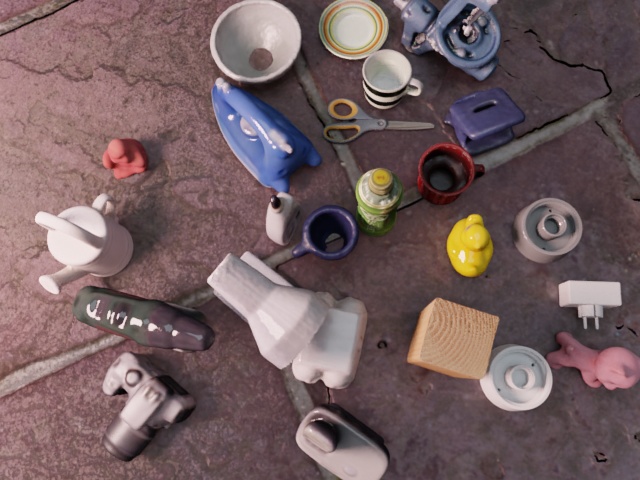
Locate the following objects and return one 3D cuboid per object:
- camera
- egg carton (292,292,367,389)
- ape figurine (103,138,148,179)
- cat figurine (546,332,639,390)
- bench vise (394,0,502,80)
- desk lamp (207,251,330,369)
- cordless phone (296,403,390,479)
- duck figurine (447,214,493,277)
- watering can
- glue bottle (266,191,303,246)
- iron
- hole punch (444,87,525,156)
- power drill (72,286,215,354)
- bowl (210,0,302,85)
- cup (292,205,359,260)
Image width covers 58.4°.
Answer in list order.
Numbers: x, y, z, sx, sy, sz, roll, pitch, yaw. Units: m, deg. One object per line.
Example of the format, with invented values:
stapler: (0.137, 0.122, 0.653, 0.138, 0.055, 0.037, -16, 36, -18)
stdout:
camera: (-0.297, 0.271, 0.915, 0.143, 0.101, 0.137, 37, 82, 10)
egg carton: (0.018, 0.164, 0.939, 0.107, 0.069, 0.150, 10, 78, 5)
ape figurine: (-0.348, -0.151, 1.016, 0.077, 0.092, 0.076, 23, 80, 8)
cat figurine: (0.434, 0.190, 0.888, 0.127, 0.118, 0.067, 23, 80, 8)
bench vise: (0.218, -0.369, 0.971, 0.207, 0.220, 0.121, 15, 79, 6)
desk lamp: (-0.086, 0.098, 0.885, 0.203, 0.213, 0.118, 37, 82, 10)
cordless phone: (0.033, 0.311, 0.846, 0.147, 0.185, 0.094, 30, 81, 9)
duck figurine: (0.255, 0.007, 0.954, 0.077, 0.086, 0.104, 2, 77, 4)
watering can: (-0.388, 0.004, 0.931, 0.101, 0.194, 0.173, 2, 77, 4)
glue bottle: (-0.063, -0.044, 0.936, 0.037, 0.173, 0.078, 25, 80, 8)
iron: (-0.118, -0.207, 0.991, 0.119, 0.141, 0.258, -43, 79, -7)
hole punch: (0.285, -0.215, 0.999, 0.108, 0.091, 0.101, -22, 77, -2)
power drill: (-0.250, 0.129, 0.889, 0.229, 0.208, 0.076, 14, 78, 6)
bowl: (-0.113, -0.353, 1.058, 0.167, 0.075, 0.167, -1, 77, 3)
cup: (0.009, 0.003, 0.962, 0.118, 0.095, 0.091, -31, 78, -4)
